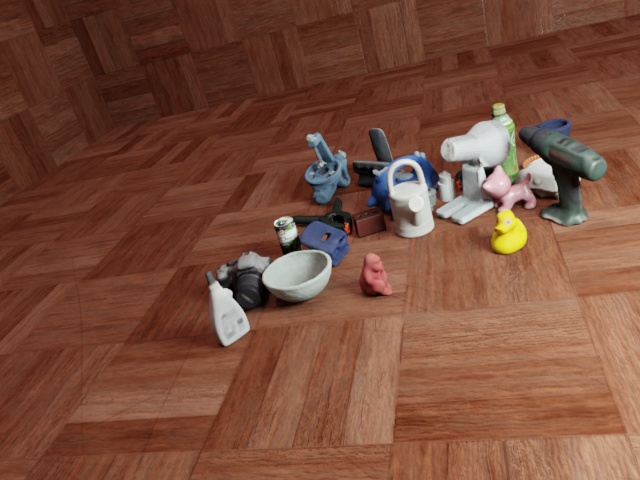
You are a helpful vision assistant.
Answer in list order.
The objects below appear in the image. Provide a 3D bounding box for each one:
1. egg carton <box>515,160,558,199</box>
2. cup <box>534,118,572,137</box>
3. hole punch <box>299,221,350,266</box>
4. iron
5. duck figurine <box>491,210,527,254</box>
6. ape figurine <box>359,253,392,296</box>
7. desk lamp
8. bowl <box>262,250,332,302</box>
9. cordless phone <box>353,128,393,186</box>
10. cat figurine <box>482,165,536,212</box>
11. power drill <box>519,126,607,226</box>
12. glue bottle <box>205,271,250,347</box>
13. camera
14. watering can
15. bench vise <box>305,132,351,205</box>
[{"bbox_3d":[0.582,-0.155,1.468,0.107,0.069,0.149,-34,31,-31],"label":"egg carton"},{"bbox_3d":[0.666,-0.292,1.657,0.117,0.095,0.092,2,32,31],"label":"cup"},{"bbox_3d":[0.013,0.005,1.449,0.100,0.091,0.109,-1,30,28],"label":"hole punch"},{"bbox_3d":[0.245,-0.178,1.618,0.259,0.142,0.118,-32,31,-29],"label":"iron"},{"bbox_3d":[0.423,-0.028,1.293,0.077,0.086,0.105,10,36,41],"label":"duck figurine"},{"bbox_3d":[0.120,0.072,1.259,0.076,0.092,0.078,0,31,30],"label":"ape figurine"},{"bbox_3d":[0.388,-0.181,1.463,0.204,0.214,0.117,-29,29,-25],"label":"desk lamp"},{"bbox_3d":[-0.046,0.094,1.328,0.167,0.075,0.167,-13,27,7],"label":"bowl"},{"bbox_3d":[0.164,-0.263,1.777,0.147,0.185,0.094,8,35,39],"label":"cordless phone"},{"bbox_3d":[0.468,-0.132,1.432,0.127,0.118,0.067,-12,27,7],"label":"cat figurine"},{"bbox_3d":[0.549,-0.147,1.314,0.076,0.209,0.228,-25,28,-17],"label":"power drill"},{"bbox_3d":[-0.209,0.139,1.221,0.078,0.173,0.037,-33,31,-30],"label":"glue bottle"},{"bbox_3d":[-0.182,0.099,1.364,0.143,0.101,0.137,-12,27,7],"label":"camera"},{"bbox_3d":[0.226,-0.109,1.436,0.101,0.194,0.172,-25,28,-18],"label":"watering can"},{"bbox_3d":[0.011,-0.246,1.791,0.121,0.220,0.207,-8,28,15],"label":"bench vise"}]
